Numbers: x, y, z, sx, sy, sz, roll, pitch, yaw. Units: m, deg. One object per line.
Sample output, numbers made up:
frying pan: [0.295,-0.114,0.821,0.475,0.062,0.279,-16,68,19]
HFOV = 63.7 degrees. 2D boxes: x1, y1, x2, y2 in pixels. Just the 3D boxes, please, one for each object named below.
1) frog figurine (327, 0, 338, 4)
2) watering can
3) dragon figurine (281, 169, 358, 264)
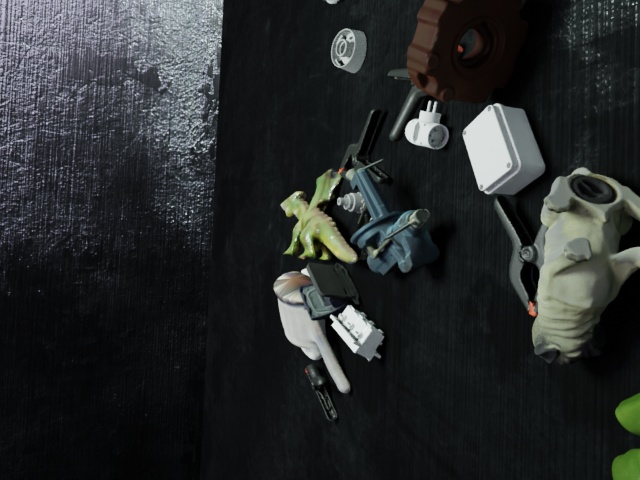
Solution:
frog figurine: [0.041,-0.670,1.312,0.156,0.122,0.140,60,-174,-59]
watering can: [-0.025,0.213,1.292,0.352,0.105,0.220,34,139,56]
dragon figurine: [0.004,-0.065,1.300,0.410,0.122,0.244,2,81,59]
